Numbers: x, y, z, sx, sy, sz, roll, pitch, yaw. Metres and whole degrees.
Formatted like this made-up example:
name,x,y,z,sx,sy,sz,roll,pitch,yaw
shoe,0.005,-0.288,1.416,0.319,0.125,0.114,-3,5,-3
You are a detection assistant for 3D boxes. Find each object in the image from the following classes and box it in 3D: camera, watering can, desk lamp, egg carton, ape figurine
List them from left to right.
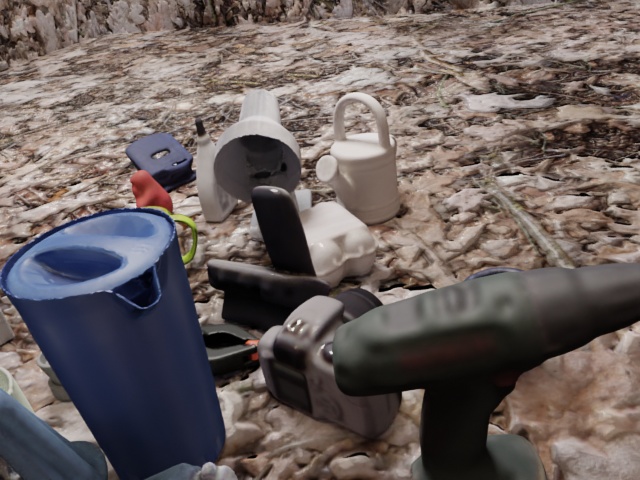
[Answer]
name,x,y,z,sx,sy,sz,roll,pitch,yaw
ape figurine,-0.300,-0.079,0.994,0.076,0.092,0.078,-3,31,11
desk lamp,-0.079,-0.104,0.857,0.118,0.214,0.203,-7,30,3
egg carton,0.007,0.003,0.796,0.107,0.069,0.150,-21,32,-19
camera,0.025,0.105,0.587,0.142,0.101,0.137,14,37,34
watering can,0.064,-0.126,0.874,0.100,0.194,0.173,2,32,19

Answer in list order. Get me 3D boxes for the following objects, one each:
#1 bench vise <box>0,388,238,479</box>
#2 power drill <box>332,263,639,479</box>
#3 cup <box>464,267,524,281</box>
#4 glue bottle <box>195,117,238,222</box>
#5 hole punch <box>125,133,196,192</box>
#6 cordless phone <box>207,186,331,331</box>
name,x,y,z,sx,sy,sz,roll,pitch,yaw
bench vise,-0.174,0.171,0.410,0.208,0.220,0.121,-20,32,-18
power drill,0.129,0.114,0.437,0.229,0.209,0.075,-6,31,5
cup,0.173,0.090,0.579,0.117,0.095,0.091,-4,31,9
glue bottle,-0.181,-0.121,0.952,0.037,0.173,0.078,4,33,21
hole punch,-0.309,-0.154,1.125,0.109,0.091,0.100,-32,37,-34
cordless phone,-0.071,0.012,0.687,0.147,0.185,0.094,7,34,25
